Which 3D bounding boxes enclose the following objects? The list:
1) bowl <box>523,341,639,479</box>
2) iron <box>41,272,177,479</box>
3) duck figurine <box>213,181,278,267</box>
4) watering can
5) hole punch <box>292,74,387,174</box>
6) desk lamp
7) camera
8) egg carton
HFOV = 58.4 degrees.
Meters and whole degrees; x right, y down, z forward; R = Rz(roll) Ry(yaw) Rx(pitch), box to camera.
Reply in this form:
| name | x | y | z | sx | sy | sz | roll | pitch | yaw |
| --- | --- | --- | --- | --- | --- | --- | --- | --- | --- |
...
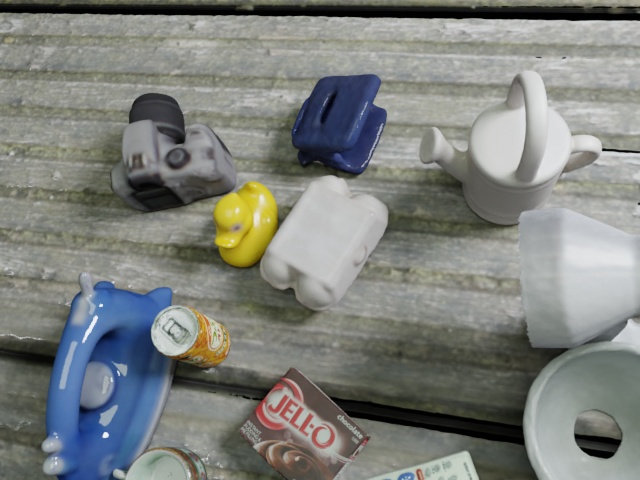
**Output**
| name | x | y | z | sx | sy | sz | roll | pitch | yaw |
| --- | --- | --- | --- | --- | --- | --- | --- | --- | --- |
| bowl | 0.274 | 0.184 | 0.543 | 0.167 | 0.075 | 0.167 | -3 | 71 | 9 |
| iron | -0.241 | 0.162 | 0.609 | 0.118 | 0.142 | 0.258 | 4 | 72 | 12 |
| duck figurine | -0.095 | -0.027 | 0.676 | 0.077 | 0.086 | 0.104 | 14 | 74 | 15 |
| watering can | 0.194 | -0.091 | 0.587 | 0.173 | 0.194 | 0.101 | -22 | 69 | 3 |
| hole punch | 0.019 | -0.145 | 0.692 | 0.101 | 0.091 | 0.109 | 18 | 76 | 16 |
| desk lamp | 0.270 | 0.046 | 0.516 | 0.203 | 0.214 | 0.118 | 0 | 71 | 11 |
| camera | -0.191 | -0.121 | 0.717 | 0.143 | 0.101 | 0.137 | -12 | 70 | 6 |
| egg carton | 0.006 | 0.002 | 0.656 | 0.107 | 0.069 | 0.150 | 28 | 79 | 18 |
